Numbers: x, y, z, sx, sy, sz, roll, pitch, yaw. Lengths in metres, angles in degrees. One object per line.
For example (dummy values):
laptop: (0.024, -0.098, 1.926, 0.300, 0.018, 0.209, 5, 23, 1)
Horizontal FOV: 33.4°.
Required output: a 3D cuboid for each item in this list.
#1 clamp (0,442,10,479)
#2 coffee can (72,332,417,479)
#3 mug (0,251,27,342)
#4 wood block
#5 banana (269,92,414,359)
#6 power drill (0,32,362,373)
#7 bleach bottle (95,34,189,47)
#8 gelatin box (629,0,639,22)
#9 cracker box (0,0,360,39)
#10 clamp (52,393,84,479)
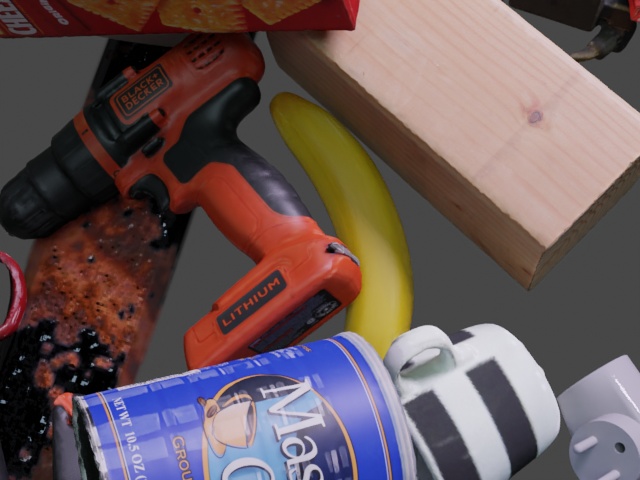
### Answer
clamp: (-0.208, 0.179, 0.582, 0.120, 0.039, 0.171, 21, 78, 11)
coffee can: (-0.038, 0.109, 0.511, 0.140, 0.103, 0.103, -11, 73, -19)
mug: (-0.222, 0.031, 0.597, 0.117, 0.093, 0.081, -2, 71, 7)
wood block: (0.072, -0.080, 0.592, 0.091, 0.090, 0.206, -44, 75, -7)
banana: (0.015, 0.002, 0.604, 0.069, 0.037, 0.198, -8, 74, 4)
power drill: (-0.079, -0.011, 0.594, 0.184, 0.057, 0.188, -37, 67, 7)
bleach bottle: (-0.084, -0.248, 0.671, 0.102, 0.068, 0.251, 10, 74, 11)
gelatin box: (0.213, -0.154, 0.604, 0.089, 0.030, 0.073, 9, 72, -28)
cracker box: (-0.077, -0.195, 0.571, 0.214, 0.072, 0.164, 3, 68, 17)
clamp: (-0.064, 0.154, 0.562, 0.164, 0.036, 0.210, -28, 62, -27)
